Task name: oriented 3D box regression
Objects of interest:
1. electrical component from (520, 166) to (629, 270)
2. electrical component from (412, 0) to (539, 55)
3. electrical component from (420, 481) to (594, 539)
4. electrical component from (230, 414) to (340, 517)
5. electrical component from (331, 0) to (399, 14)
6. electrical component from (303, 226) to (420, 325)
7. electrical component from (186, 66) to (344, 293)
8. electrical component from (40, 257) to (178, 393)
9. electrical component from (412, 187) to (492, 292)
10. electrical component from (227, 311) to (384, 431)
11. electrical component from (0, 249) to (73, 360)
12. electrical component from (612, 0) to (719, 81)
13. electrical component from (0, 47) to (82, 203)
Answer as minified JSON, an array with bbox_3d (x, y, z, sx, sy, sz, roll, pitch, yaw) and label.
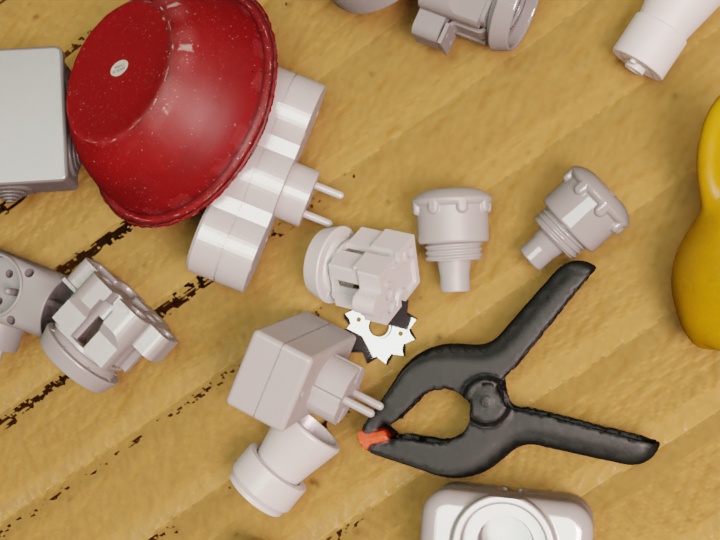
[{"bbox_3d":[0.123,-0.027,0.631,0.062,0.048,0.048,-43,78,12],"label":"electrical component"},{"bbox_3d":[0.074,-0.165,0.647,0.057,0.058,0.078,24,90,16],"label":"electrical component"},{"bbox_3d":[0.084,0.154,0.613,0.095,0.059,0.053,4,85,12],"label":"electrical component"},{"bbox_3d":[-0.046,0.115,0.652,0.045,0.045,0.055,40,94,13],"label":"electrical component"},{"bbox_3d":[-0.001,-0.216,0.641,0.108,0.060,0.108,-20,58,37],"label":"electrical component"},{"bbox_3d":[0.000,0.000,0.648,0.055,0.066,0.048,13,132,28],"label":"electrical component"},{"bbox_3d":[-0.048,-0.050,0.665,0.074,0.052,0.138,22,89,-1],"label":"electrical component"},{"bbox_3d":[-0.163,0.040,0.679,0.078,0.058,0.057,43,91,12],"label":"electrical component"},{"bbox_3d":[0.056,-0.018,0.644,0.048,0.048,0.062,-2,91,12],"label":"electrical component"},{"bbox_3d":[-0.022,0.066,0.628,0.076,0.083,0.047,26,103,13],"label":"electrical component"},{"bbox_3d":[-0.235,0.029,0.701,0.077,0.044,0.079,20,89,13],"label":"electrical component"},{"bbox_3d":[0.179,-0.145,0.632,0.044,0.044,0.065,34,97,13],"label":"electrical component"},{"bbox_3d":[-0.232,-0.094,0.701,0.100,0.048,0.099,-4,84,-3],"label":"electrical component"}]
